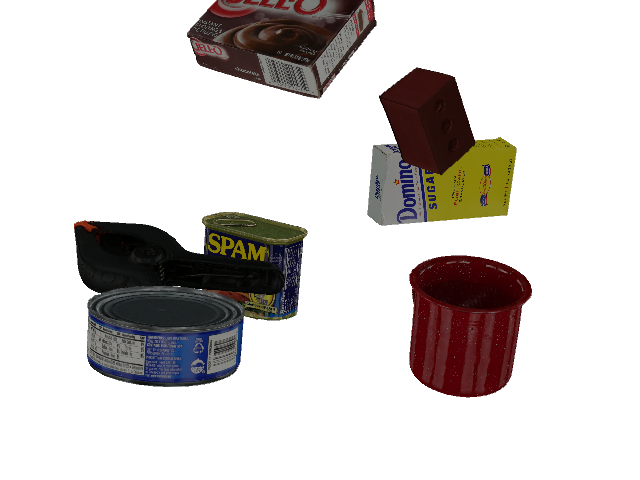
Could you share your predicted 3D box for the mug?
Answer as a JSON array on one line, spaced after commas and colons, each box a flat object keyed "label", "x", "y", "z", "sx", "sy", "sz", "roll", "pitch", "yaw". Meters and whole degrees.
[{"label": "mug", "x": 0.106, "y": 0.063, "z": 0.839, "sx": 0.093, "sy": 0.081, "sz": 0.117, "roll": -11, "pitch": 29, "yaw": -28}]

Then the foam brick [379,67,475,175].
[{"label": "foam brick", "x": 0.099, "y": -0.110, "z": 0.979, "sx": 0.053, "sy": 0.078, "sz": 0.051, "roll": -41, "pitch": 38, "yaw": -21}]

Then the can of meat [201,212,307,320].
[{"label": "can of meat", "x": -0.066, "y": 0.025, "z": 1.026, "sx": 0.102, "sy": 0.084, "sz": 0.057, "roll": 14, "pitch": 18, "yaw": 30}]

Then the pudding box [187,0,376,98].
[{"label": "pudding box", "x": -0.028, "y": -0.158, "z": 0.795, "sx": 0.114, "sy": 0.090, "sz": 0.039, "roll": 21, "pitch": -31, "yaw": 24}]

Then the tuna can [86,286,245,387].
[{"label": "tuna can", "x": -0.085, "y": 0.052, "z": 0.588, "sx": 0.086, "sy": 0.034, "sz": 0.086, "roll": 4, "pitch": 11, "yaw": -1}]

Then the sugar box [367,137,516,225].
[{"label": "sugar box", "x": 0.148, "y": -0.072, "z": 1.297, "sx": 0.176, "sy": 0.093, "sz": 0.048, "roll": -7, "pitch": 25, "yaw": -22}]

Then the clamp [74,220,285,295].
[{"label": "clamp", "x": -0.113, "y": 0.022, "z": 0.794, "sx": 0.120, "sy": 0.039, "sz": 0.172, "roll": -17, "pitch": 37, "yaw": -40}]
